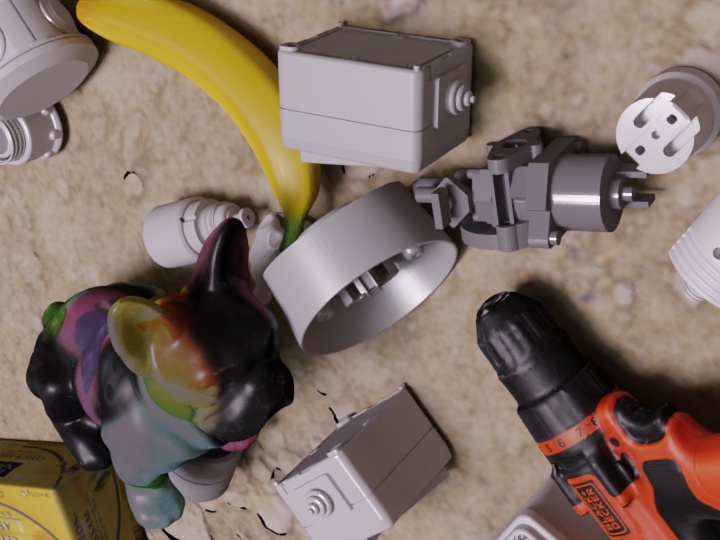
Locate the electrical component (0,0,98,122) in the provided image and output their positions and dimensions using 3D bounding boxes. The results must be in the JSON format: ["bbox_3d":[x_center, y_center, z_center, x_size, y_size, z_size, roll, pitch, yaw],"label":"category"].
[{"bbox_3d":[-0.205,-0.130,0.653,0.080,0.080,0.051,-36,85,39],"label":"electrical component"}]

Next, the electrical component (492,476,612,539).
[{"bbox_3d":[0.116,0.193,0.615,0.109,0.056,0.108,39,128,11],"label":"electrical component"}]

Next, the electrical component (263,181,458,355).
[{"bbox_3d":[0.000,0.000,0.574,0.099,0.099,0.064,-39,82,39],"label":"electrical component"}]

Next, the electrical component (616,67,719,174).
[{"bbox_3d":[0.139,-0.066,0.481,0.040,0.046,0.040,14,119,27],"label":"electrical component"}]

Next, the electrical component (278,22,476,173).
[{"bbox_3d":[0.014,-0.084,0.544,0.096,0.062,0.061,14,120,27],"label":"electrical component"}]

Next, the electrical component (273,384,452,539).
[{"bbox_3d":[0.002,0.123,0.630,0.062,0.096,0.061,-35,91,39],"label":"electrical component"}]

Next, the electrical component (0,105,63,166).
[{"bbox_3d":[-0.229,-0.088,0.699,0.048,0.062,0.048,14,119,27],"label":"electrical component"}]

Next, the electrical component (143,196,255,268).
[{"bbox_3d":[-0.097,-0.025,0.658,0.078,0.040,0.040,-10,106,36],"label":"electrical component"}]

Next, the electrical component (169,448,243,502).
[{"bbox_3d":[-0.149,0.115,0.752,0.138,0.052,0.073,34,127,15],"label":"electrical component"}]

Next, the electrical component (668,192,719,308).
[{"bbox_3d":[0.174,-0.015,0.485,0.043,0.043,0.081,40,128,11],"label":"electrical component"}]

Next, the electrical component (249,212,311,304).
[{"bbox_3d":[-0.050,-0.004,0.642,0.035,0.035,0.061,37,129,13],"label":"electrical component"}]
